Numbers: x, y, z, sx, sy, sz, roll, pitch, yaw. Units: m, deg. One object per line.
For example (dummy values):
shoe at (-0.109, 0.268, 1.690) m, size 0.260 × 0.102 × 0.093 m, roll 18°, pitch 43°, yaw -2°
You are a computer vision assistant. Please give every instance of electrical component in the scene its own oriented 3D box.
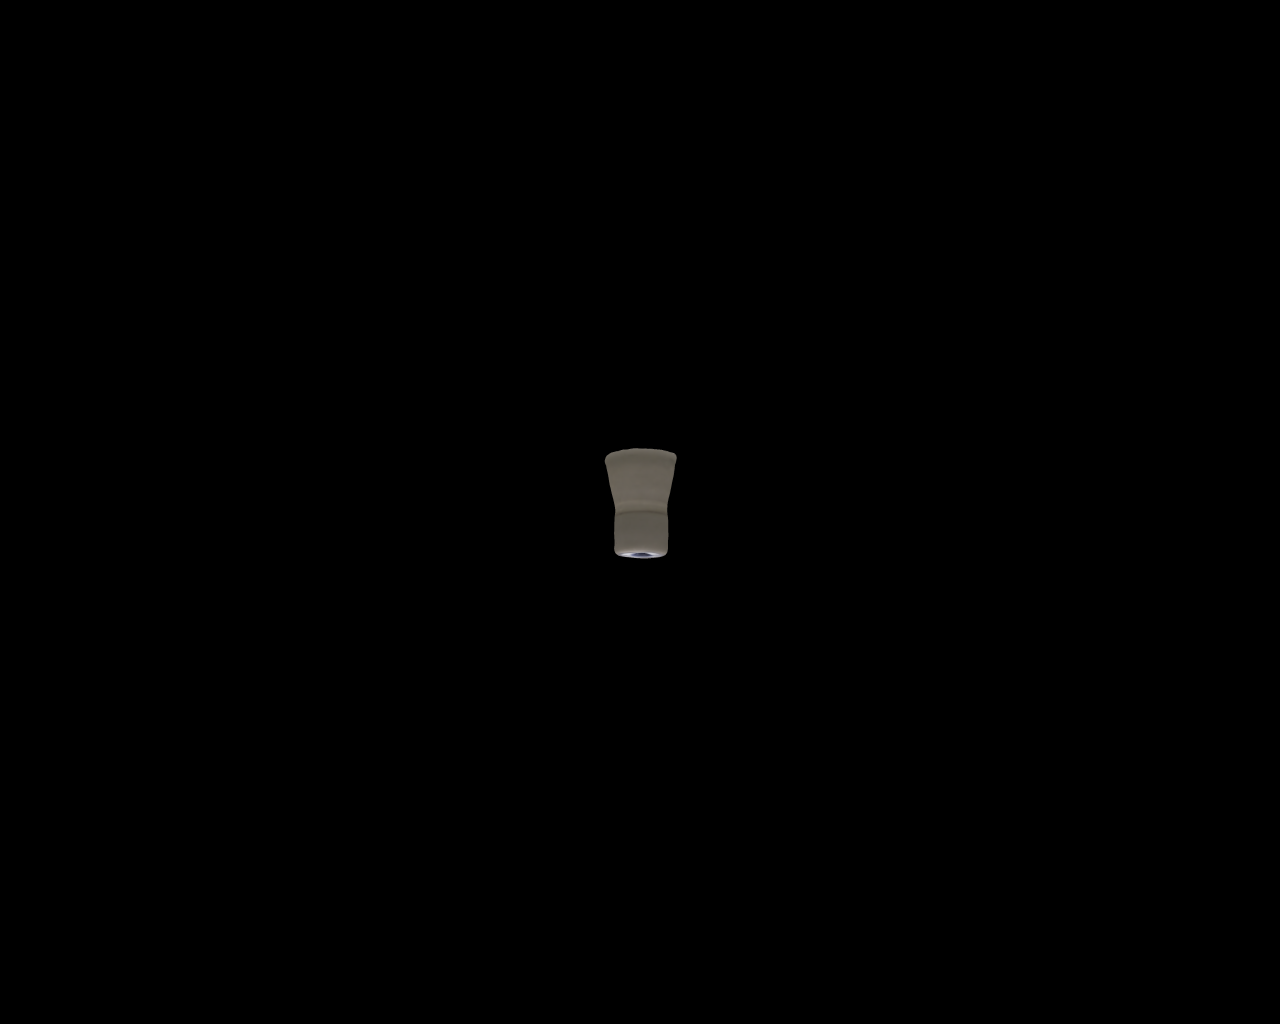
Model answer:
electrical component at (0.001, -0.003, 0.650) m, size 0.044 × 0.065 × 0.044 m, roll 0°, pitch -10°, yaw 0°
